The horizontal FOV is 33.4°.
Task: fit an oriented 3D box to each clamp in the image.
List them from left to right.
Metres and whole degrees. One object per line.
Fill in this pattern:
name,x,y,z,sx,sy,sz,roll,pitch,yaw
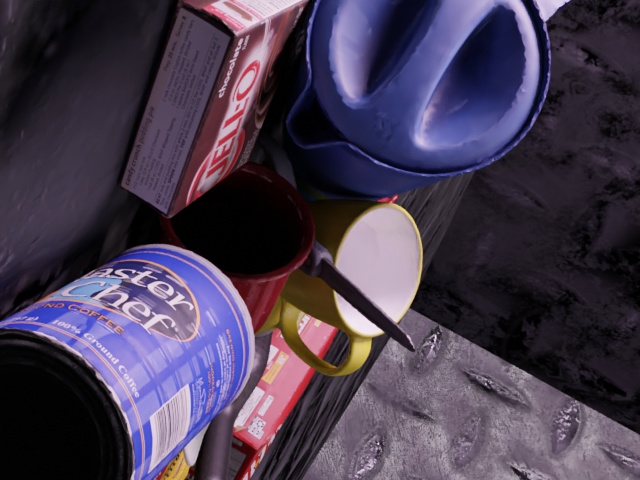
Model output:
clamp,-0.088,0.145,0.910,0.165,0.036,0.209,-18,-141,58

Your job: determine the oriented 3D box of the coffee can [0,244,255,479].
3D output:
coffee can,-0.104,0.069,0.518,0.103,0.103,0.140,-65,170,21

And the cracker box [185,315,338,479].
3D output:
cracker box,-0.064,0.166,1.096,0.164,0.072,0.214,-56,175,-30

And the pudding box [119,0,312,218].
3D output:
pudding box,-0.054,-0.077,0.555,0.089,0.039,0.114,-47,163,-56

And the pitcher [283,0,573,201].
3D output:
pitcher,0.051,-0.094,0.674,0.243,0.149,0.145,151,-48,-81

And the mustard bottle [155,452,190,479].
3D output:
mustard bottle,-0.128,0.141,0.749,0.096,0.058,0.191,-62,171,-18

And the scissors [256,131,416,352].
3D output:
scissors,-0.007,-0.008,0.658,0.016,0.202,0.096,-10,111,-38

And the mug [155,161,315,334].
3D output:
mug,-0.060,0.001,0.650,0.082,0.093,0.117,116,-27,-47

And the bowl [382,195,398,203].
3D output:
bowl,-0.006,0.001,0.937,0.162,0.055,0.162,-46,179,-2
